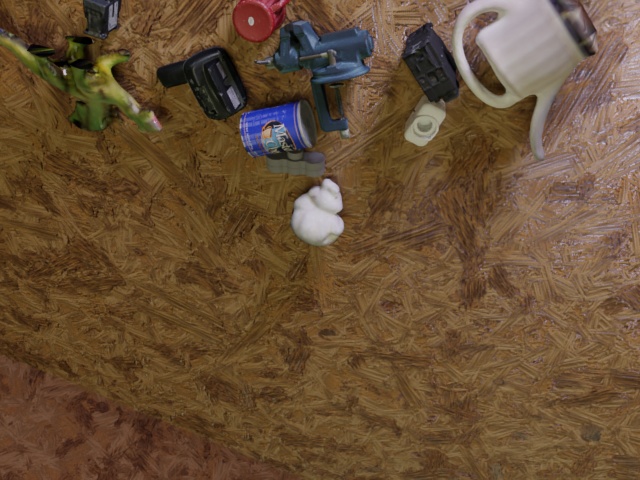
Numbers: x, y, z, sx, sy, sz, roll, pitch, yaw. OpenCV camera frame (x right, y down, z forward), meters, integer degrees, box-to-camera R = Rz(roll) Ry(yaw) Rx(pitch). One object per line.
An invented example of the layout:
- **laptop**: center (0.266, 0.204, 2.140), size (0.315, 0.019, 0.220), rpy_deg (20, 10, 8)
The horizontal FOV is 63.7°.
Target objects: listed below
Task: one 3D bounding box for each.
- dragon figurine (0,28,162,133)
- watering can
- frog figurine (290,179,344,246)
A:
- **dragon figurine**: center (-0.547, -0.332, 1.152), size (0.410, 0.125, 0.237), rpy_deg (16, 139, 0)
- **watering can**: center (0.397, -0.314, 0.945), size (0.221, 0.106, 0.344), rpy_deg (-32, 116, 32)
- **frog figurine**: center (0.004, -0.062, 1.240), size (0.137, 0.125, 0.156), rpy_deg (43, 140, 0)
